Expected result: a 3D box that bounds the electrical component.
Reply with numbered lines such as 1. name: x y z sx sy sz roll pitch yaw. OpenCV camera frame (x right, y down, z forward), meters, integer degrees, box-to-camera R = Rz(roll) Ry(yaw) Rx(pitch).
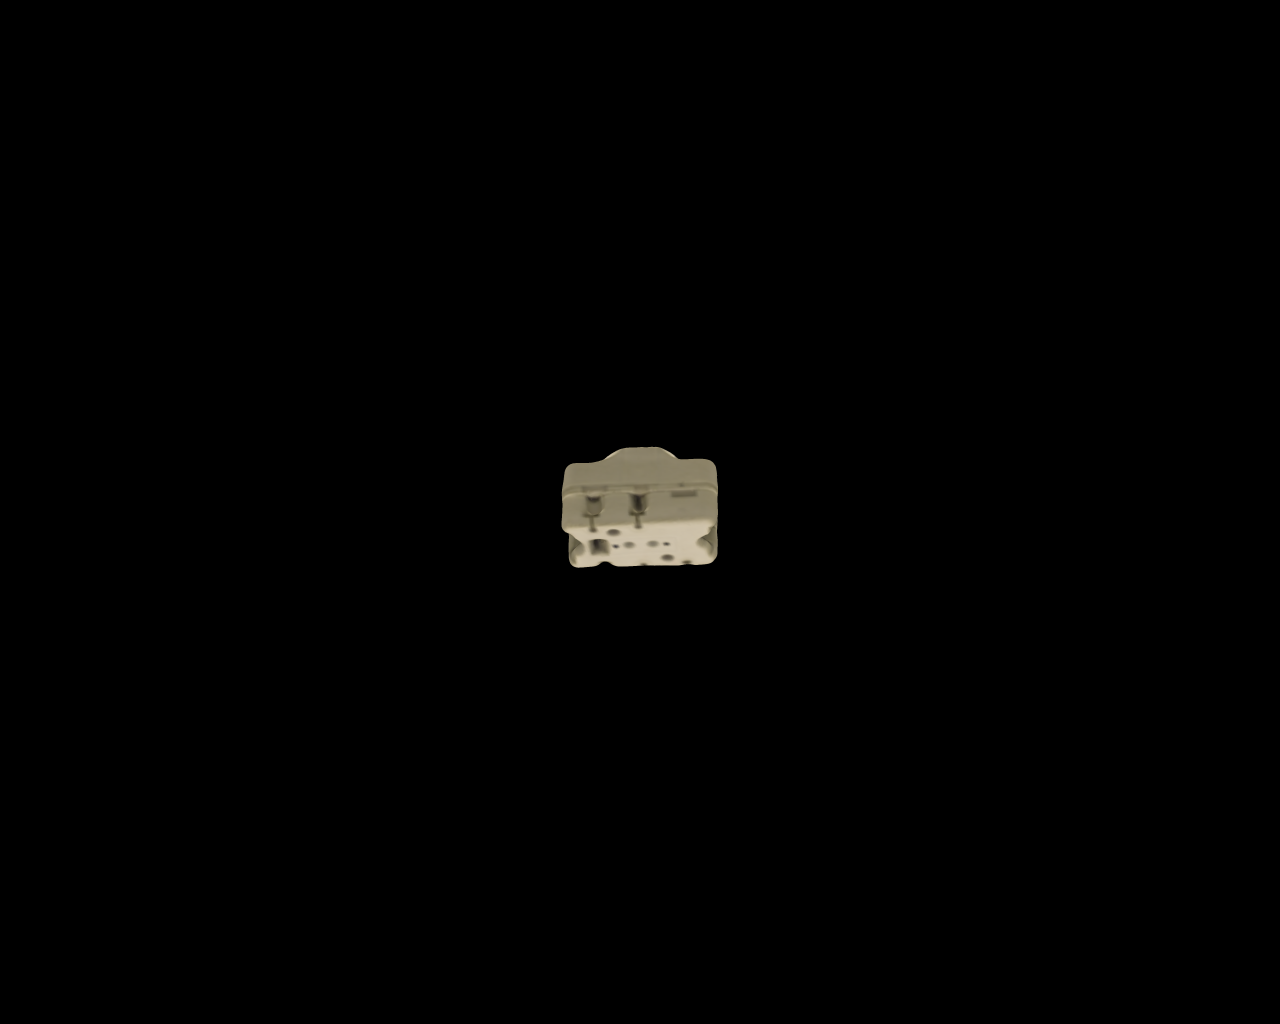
1. electrical component: 0.001 -0.003 0.650 0.089 0.056 0.050 -2 -36 2
